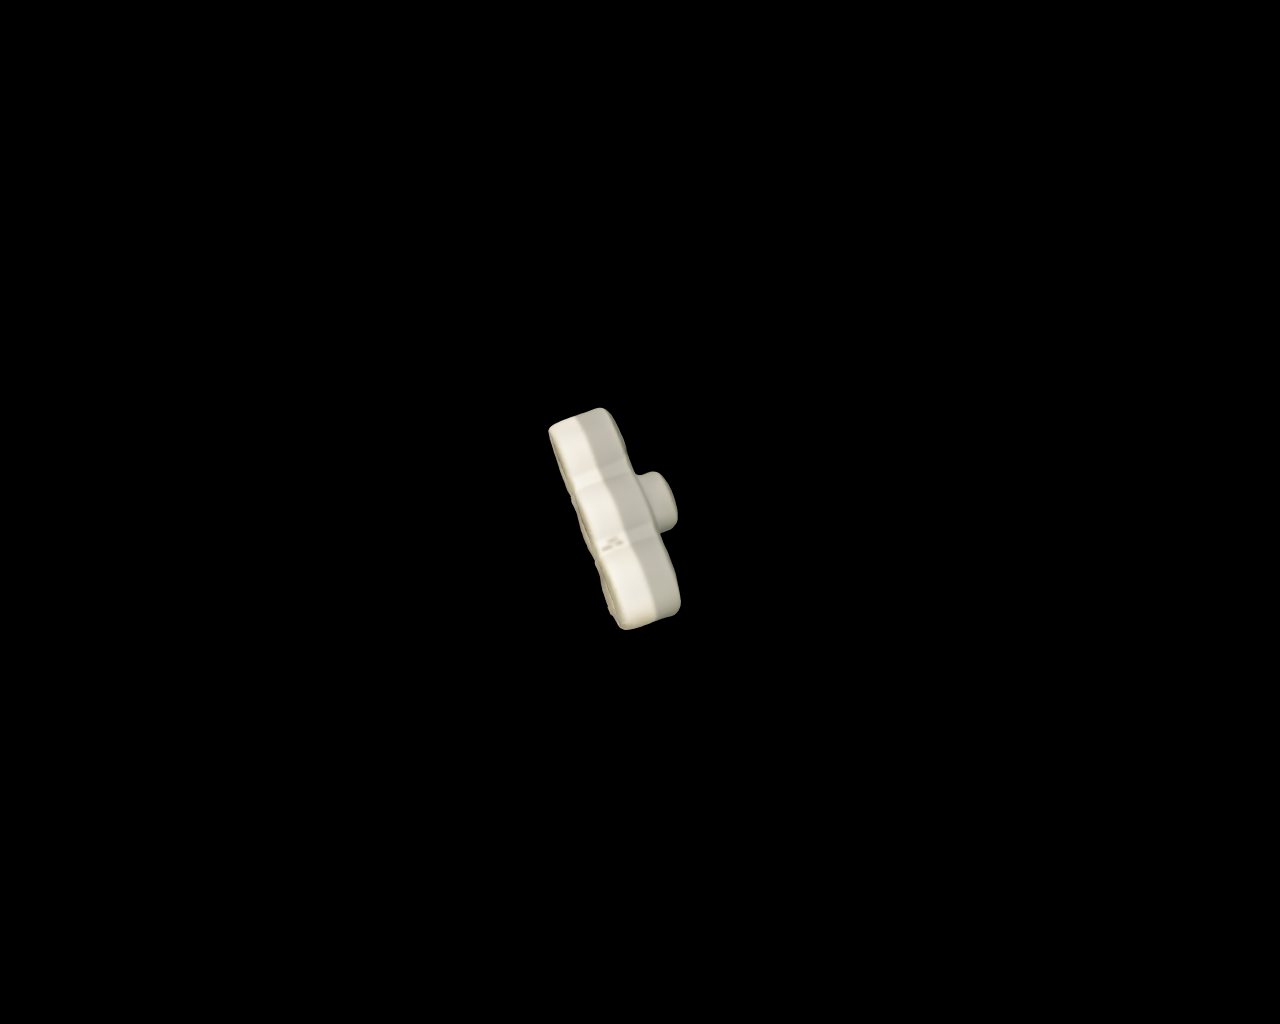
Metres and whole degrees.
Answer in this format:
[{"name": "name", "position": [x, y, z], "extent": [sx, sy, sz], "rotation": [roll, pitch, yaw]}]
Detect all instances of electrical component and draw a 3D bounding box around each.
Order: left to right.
[{"name": "electrical component", "position": [0.001, -0.003, 0.650], "extent": [0.074, 0.138, 0.052], "rotation": [-19, -20, -7]}]
